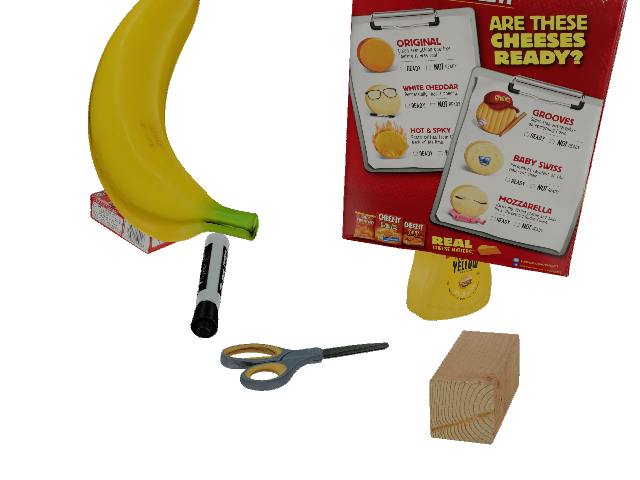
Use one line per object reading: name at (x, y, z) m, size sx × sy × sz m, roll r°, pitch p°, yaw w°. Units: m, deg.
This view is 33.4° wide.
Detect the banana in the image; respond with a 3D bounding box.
banana at (-0.081, -0.065, 0.530) m, size 0.069 × 0.198 × 0.037 m, roll -5°, pitch -40°, yaw -13°

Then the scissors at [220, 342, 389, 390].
scissors at (-0.012, 0.141, 1.213) m, size 0.201 × 0.016 × 0.096 m, roll 1°, pitch 24°, yaw -8°

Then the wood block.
wood block at (0.227, 0.209, 1.551) m, size 0.091 × 0.090 × 0.205 m, roll 3°, pitch 16°, yaw 19°

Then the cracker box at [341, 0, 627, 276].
cracker box at (0.103, -0.089, 0.710) m, size 0.164 × 0.214 × 0.072 m, roll 10°, pitch 38°, yaw 11°

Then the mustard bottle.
mustard bottle at (0.141, -0.015, 1.127) m, size 0.096 × 0.192 × 0.058 m, roll -11°, pitch 24°, yaw -27°

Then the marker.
marker at (-0.080, 0.032, 0.781) m, size 0.020 × 0.020 × 0.121 m, roll 0°, pitch 30°, yaw 0°

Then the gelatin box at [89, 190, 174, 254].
gelatin box at (-0.171, -0.027, 1.047) m, size 0.089 × 0.030 × 0.073 m, roll 30°, pitch 35°, yaw 31°
